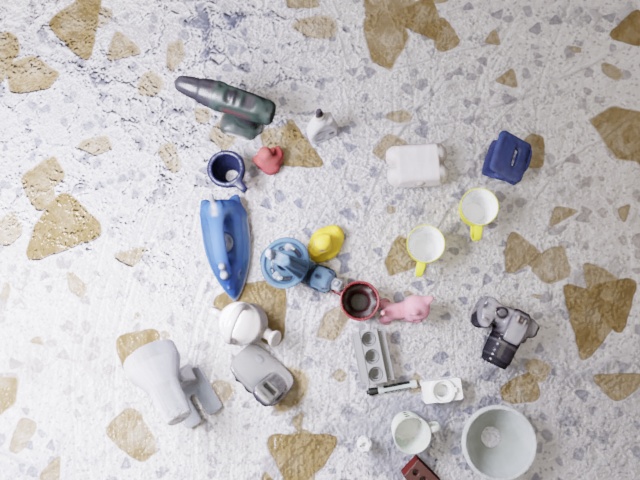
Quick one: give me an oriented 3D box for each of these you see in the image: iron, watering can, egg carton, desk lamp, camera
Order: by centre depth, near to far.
[{"bbox_3d":[-0.326,0.326,1.282,0.118,0.213,0.203,-34,82,-2],"label":"desk lamp"},{"bbox_3d":[-0.173,0.191,1.303,0.172,0.194,0.101,0,82,3],"label":"watering can"},{"bbox_3d":[0.415,0.218,1.322,0.143,0.101,0.137,27,84,6],"label":"camera"},{"bbox_3d":[-0.228,0.015,1.355,0.118,0.141,0.258,-10,82,1],"label":"iron"},{"bbox_3d":[0.236,-0.181,1.398,0.150,0.069,0.107,-5,82,2],"label":"egg carton"}]

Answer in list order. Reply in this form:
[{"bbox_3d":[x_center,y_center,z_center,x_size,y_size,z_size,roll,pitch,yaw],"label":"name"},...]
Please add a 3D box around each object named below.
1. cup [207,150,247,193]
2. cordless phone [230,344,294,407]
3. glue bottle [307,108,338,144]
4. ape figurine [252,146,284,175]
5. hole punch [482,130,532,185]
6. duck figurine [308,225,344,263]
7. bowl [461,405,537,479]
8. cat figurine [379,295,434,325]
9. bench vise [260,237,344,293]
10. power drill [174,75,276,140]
[{"bbox_3d":[-0.212,-0.155,1.401,0.092,0.095,0.117,-42,83,-3],"label":"cup"},{"bbox_3d":[-0.139,0.311,1.291,0.147,0.185,0.094,38,86,7],"label":"cordless phone"},{"bbox_3d":[0.003,-0.279,1.368,0.078,0.173,0.037,-21,82,0],"label":"glue bottle"},{"bbox_3d":[-0.129,-0.203,1.405,0.077,0.092,0.076,-5,82,2],"label":"ape figurine"},{"bbox_3d":[0.457,-0.199,1.380,0.101,0.091,0.109,18,84,5],"label":"hole punch"},{"bbox_3d":[0.013,0.005,1.374,0.104,0.086,0.077,-45,83,-3],"label":"duck figurine"},{"bbox_3d":[0.400,0.456,1.304,0.167,0.075,0.167,0,82,3],"label":"bowl"},{"bbox_3d":[0.200,0.162,1.330,0.127,0.118,0.067,-7,82,2],"label":"cat figurine"},{"bbox_3d":[-0.045,0.053,1.303,0.207,0.220,0.121,5,83,3],"label":"bench vise"},{"bbox_3d":[-0.213,-0.313,1.364,0.229,0.208,0.076,14,83,4],"label":"power drill"}]
